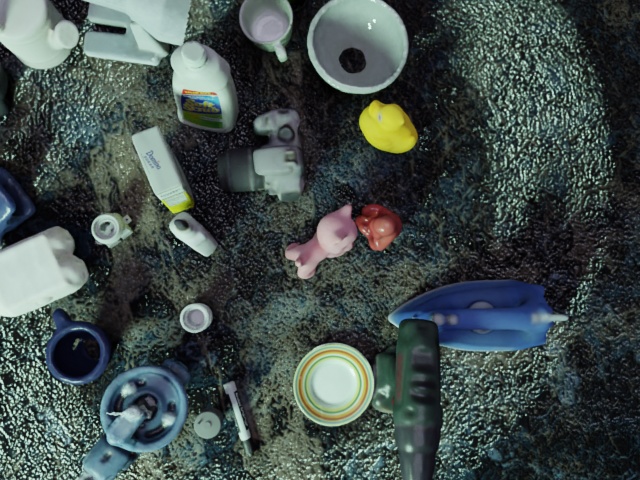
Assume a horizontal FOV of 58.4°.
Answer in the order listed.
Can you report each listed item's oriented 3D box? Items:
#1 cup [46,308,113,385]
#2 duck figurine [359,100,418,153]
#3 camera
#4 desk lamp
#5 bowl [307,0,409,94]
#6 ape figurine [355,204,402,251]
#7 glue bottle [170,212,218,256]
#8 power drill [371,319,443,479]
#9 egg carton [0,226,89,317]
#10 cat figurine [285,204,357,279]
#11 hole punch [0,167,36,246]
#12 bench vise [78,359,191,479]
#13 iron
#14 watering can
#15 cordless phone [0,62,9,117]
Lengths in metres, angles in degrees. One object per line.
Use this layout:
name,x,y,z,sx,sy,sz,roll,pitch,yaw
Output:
cup,-0.360,0.156,0.870,0.092,0.095,0.118,-30,88,-6
duck figurine,0.118,-0.192,0.944,0.104,0.086,0.077,35,83,-1
camera,-0.095,-0.133,0.914,0.137,0.100,0.143,-6,85,-5
desk lamp,-0.279,-0.347,0.861,0.203,0.213,0.118,5,84,-4
bowl,0.060,-0.316,0.956,0.167,0.074,0.167,0,85,-4
ape figurine,0.099,-0.022,0.924,0.076,0.092,0.078,4,85,-4
glue bottle,-0.196,-0.014,0.859,0.078,0.173,0.037,41,83,0
power drill,0.130,0.230,0.846,0.075,0.208,0.230,4,85,-4
egg carton,-0.441,0.051,0.885,0.150,0.069,0.107,-26,87,-6
cat figurine,0.008,0.003,0.902,0.128,0.117,0.067,-38,88,-7
hole punch,-0.514,-0.056,0.878,0.101,0.091,0.109,-39,89,-7
bench vise,-0.263,0.275,0.804,0.121,0.219,0.207,20,84,-2
iron,0.246,0.123,0.898,0.258,0.141,0.119,-2,85,-5
watering can,-0.445,-0.340,0.857,0.173,0.194,0.101,5,84,-4
cordless phone,-0.560,-0.238,0.843,0.147,0.185,0.094,-22,87,-6
